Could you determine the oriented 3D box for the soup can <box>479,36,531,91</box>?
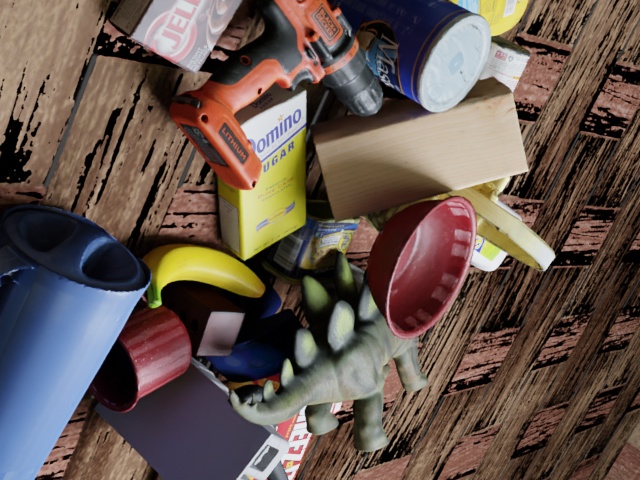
[{"bbox_3d":[0.207,-0.195,1.308,0.068,0.069,0.102,-4,123,-52],"label":"soup can"}]

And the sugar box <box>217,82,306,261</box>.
[{"bbox_3d":[-0.059,-0.072,1.093,0.093,0.048,0.176,-33,144,-31],"label":"sugar box"}]

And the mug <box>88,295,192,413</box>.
[{"bbox_3d":[-0.186,0.102,1.063,0.081,0.093,0.117,-25,103,-46],"label":"mug"}]

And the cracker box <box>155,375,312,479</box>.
[{"bbox_3d":[-0.096,0.255,1.335,0.213,0.072,0.164,-6,125,-52],"label":"cracker box"}]

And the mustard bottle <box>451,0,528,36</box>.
[{"bbox_3d":[0.155,-0.256,1.187,0.191,0.058,0.096,-30,141,-35],"label":"mustard bottle"}]

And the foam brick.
[{"bbox_3d":[-0.126,0.082,1.113,0.051,0.078,0.053,7,107,-48],"label":"foam brick"}]

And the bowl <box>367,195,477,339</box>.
[{"bbox_3d":[0.098,0.020,1.121,0.161,0.055,0.162,-34,138,-38],"label":"bowl"}]

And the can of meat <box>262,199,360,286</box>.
[{"bbox_3d":[-0.008,0.001,1.222,0.101,0.058,0.084,-1,119,-54],"label":"can of meat"}]

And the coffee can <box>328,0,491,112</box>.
[{"bbox_3d":[0.084,-0.204,1.063,0.102,0.140,0.103,-34,143,-30],"label":"coffee can"}]

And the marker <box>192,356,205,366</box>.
[{"bbox_3d":[-0.169,0.183,1.219,0.121,0.020,0.020,-57,149,5],"label":"marker"}]

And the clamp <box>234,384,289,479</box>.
[{"bbox_3d":[-0.063,0.207,1.239,0.209,0.036,0.164,31,79,-54],"label":"clamp"}]

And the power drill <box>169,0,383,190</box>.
[{"bbox_3d":[-0.036,-0.137,0.991,0.187,0.057,0.184,-51,124,-17],"label":"power drill"}]

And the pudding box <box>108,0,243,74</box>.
[{"bbox_3d":[-0.112,-0.206,0.895,0.113,0.039,0.089,-58,148,7],"label":"pudding box"}]

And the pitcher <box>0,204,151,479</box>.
[{"bbox_3d":[-0.260,0.101,0.915,0.149,0.145,0.243,22,108,-22],"label":"pitcher"}]

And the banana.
[{"bbox_3d":[-0.128,0.035,1.088,0.037,0.069,0.197,-30,167,28],"label":"banana"}]

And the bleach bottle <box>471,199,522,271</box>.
[{"bbox_3d":[0.189,-0.030,1.453,0.250,0.068,0.102,21,101,-56],"label":"bleach bottle"}]

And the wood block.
[{"bbox_3d":[0.101,-0.097,1.123,0.206,0.090,0.091,-15,109,1],"label":"wood block"}]

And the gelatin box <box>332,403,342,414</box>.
[{"bbox_3d":[-0.002,0.213,1.462,0.089,0.030,0.073,-19,133,-43],"label":"gelatin box"}]
